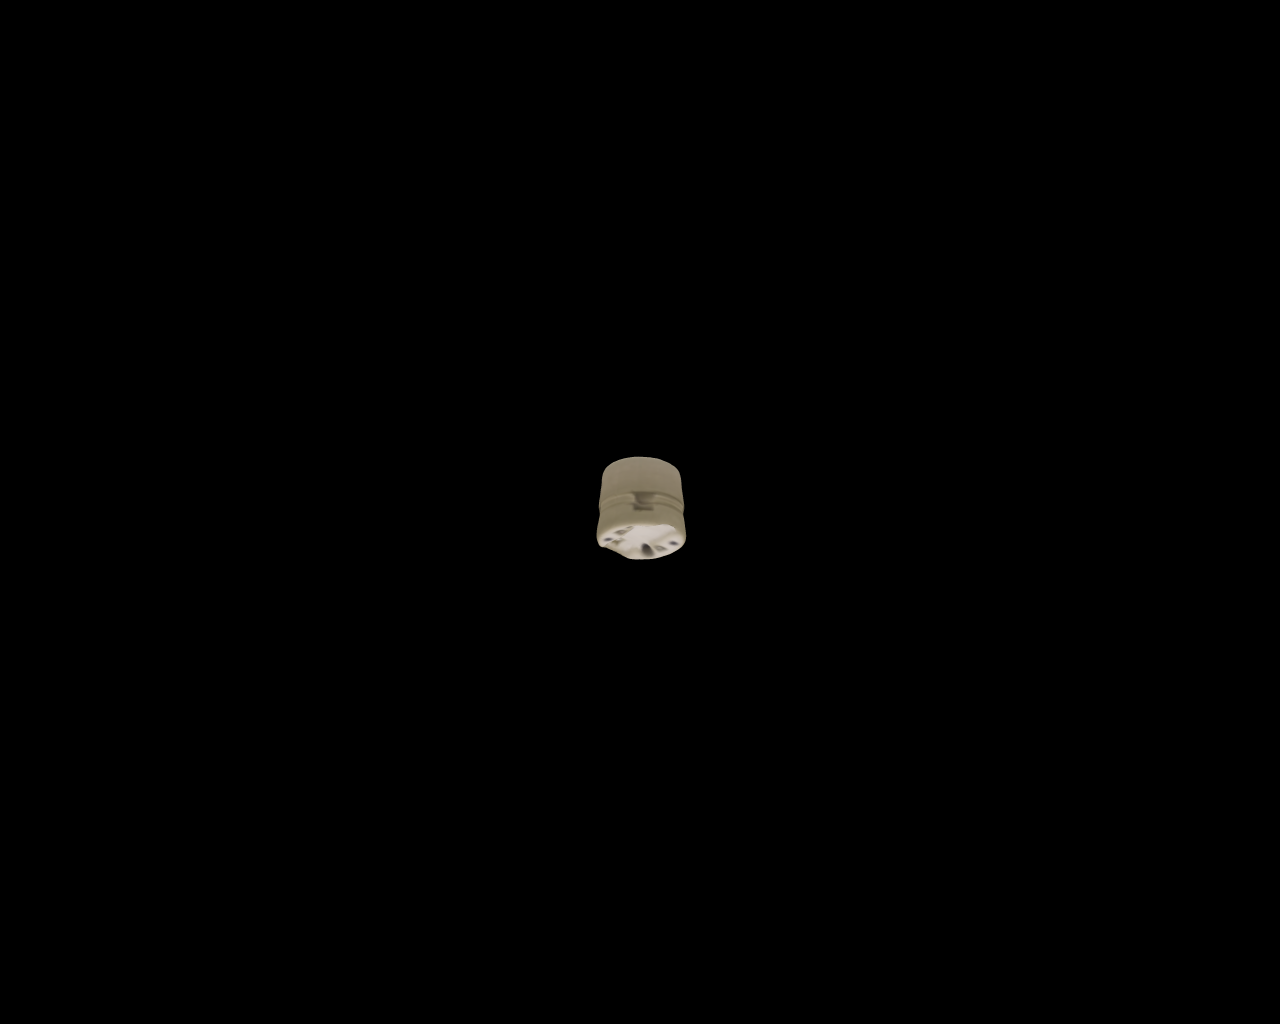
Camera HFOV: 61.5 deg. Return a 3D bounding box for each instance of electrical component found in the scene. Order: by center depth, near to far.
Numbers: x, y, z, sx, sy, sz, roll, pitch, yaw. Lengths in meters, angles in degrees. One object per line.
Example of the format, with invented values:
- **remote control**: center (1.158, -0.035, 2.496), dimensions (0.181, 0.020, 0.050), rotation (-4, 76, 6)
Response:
- **electrical component**: center (0.001, -0.003, 0.650), dimensions (0.055, 0.047, 0.055), rotation (0, -27, 0)
